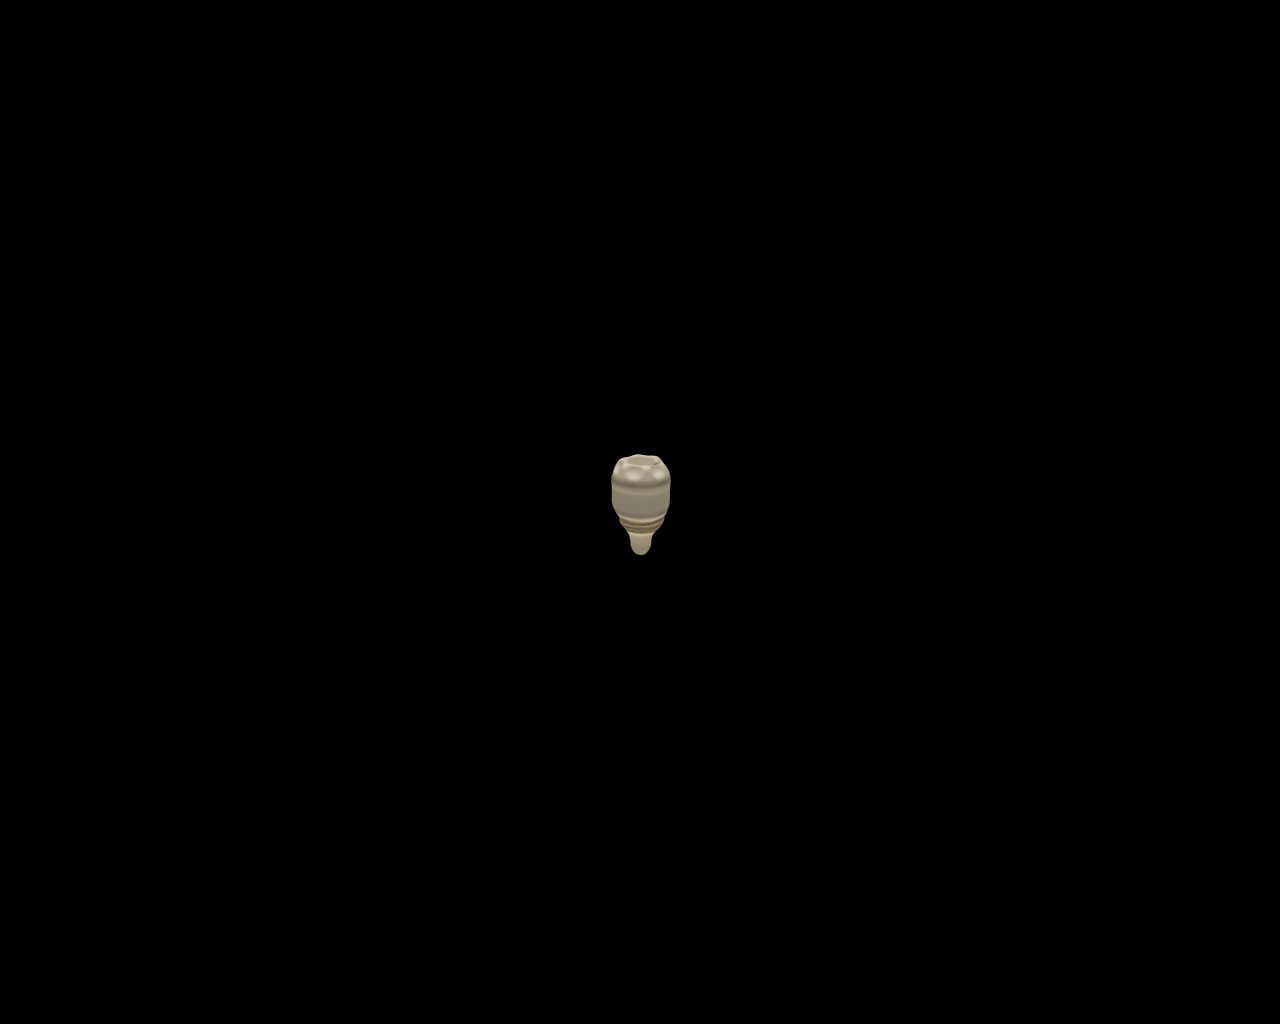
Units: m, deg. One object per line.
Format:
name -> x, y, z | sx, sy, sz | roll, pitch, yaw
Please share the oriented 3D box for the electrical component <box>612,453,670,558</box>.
electrical component -> 0.001, -0.003, 0.650 | 0.035, 0.061, 0.035 | 0, 20, 0
